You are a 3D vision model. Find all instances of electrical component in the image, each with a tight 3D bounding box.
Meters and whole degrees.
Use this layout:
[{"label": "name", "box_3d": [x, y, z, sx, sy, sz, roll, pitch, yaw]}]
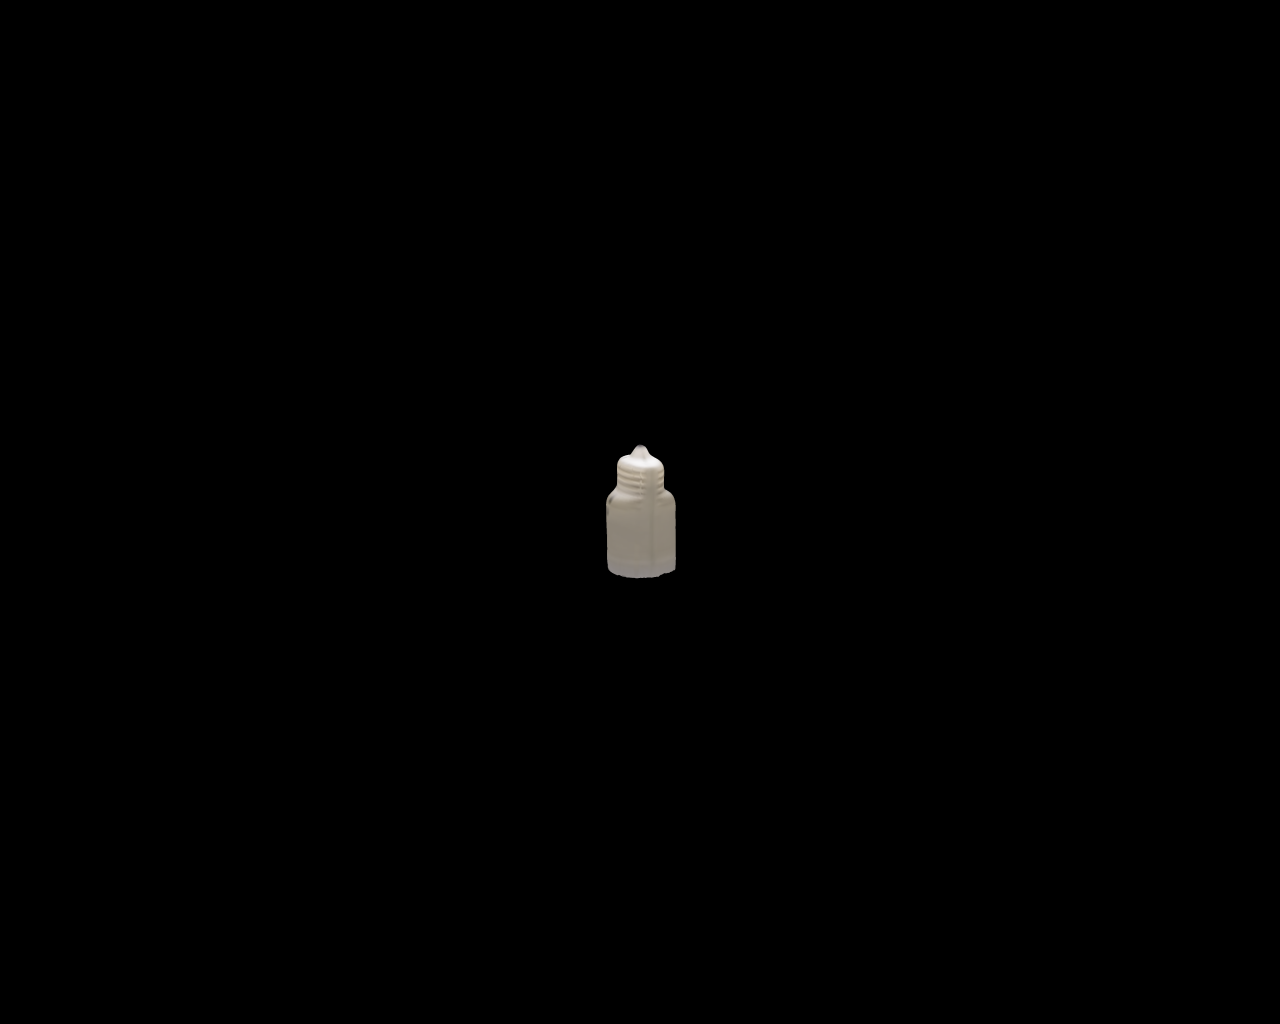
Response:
[{"label": "electrical component", "box_3d": [0.001, -0.003, 0.650, 0.043, 0.080, 0.043, 0, 15, 0]}]
